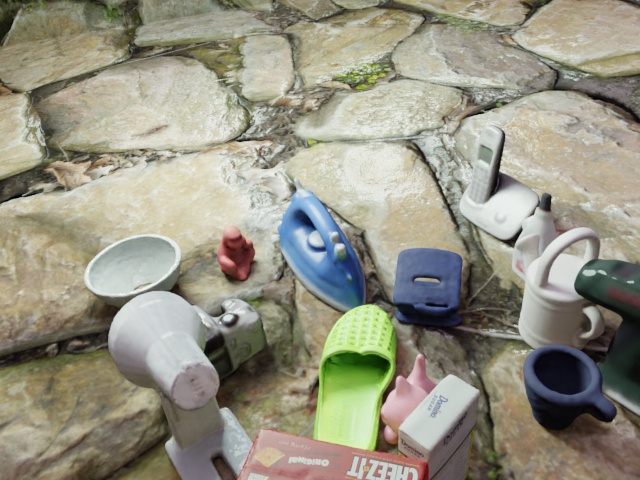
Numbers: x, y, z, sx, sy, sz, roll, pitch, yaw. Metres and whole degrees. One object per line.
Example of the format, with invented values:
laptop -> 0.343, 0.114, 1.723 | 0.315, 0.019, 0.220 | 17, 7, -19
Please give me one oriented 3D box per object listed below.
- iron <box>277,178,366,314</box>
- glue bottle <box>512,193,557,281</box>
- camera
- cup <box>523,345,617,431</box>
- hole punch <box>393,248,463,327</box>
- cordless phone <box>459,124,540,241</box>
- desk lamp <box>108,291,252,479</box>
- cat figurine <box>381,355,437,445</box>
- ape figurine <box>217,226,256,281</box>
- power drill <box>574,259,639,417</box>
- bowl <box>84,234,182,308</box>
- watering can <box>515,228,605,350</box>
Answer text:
iron -> 0.009, 0.004, 0.980 | 0.119, 0.142, 0.257 | -20, 40, -15
glue bottle -> 0.346, -0.003, 0.904 | 0.037, 0.173, 0.078 | -25, 41, -20
camera -> -0.177, 0.135, 0.879 | 0.143, 0.101, 0.136 | -31, 44, -27
cup -> 0.309, 0.201, 0.717 | 0.092, 0.095, 0.117 | -29, 43, -25
hole punch -> 0.172, 0.074, 0.904 | 0.108, 0.091, 0.101 | 3, 39, 14
cordless phone -> 0.325, -0.103, 1.025 | 0.094, 0.185, 0.147 | -27, 42, -22
desk lamp -> -0.164, 0.190, 0.715 | 0.118, 0.214, 0.202 | -28, 43, -24
cat figurine -> 0.117, 0.205, 0.727 | 0.067, 0.118, 0.128 | 8, 41, 20
ape figurine -> -0.154, 0.016, 1.032 | 0.078, 0.092, 0.075 | -33, 44, -28
power drill -> 0.419, 0.125, 0.703 | 0.076, 0.209, 0.228 | -31, 44, -26
bowl -> -0.319, 0.067, 1.010 | 0.167, 0.075, 0.167 | -5, 38, 4
watering can -> 0.336, 0.060, 0.810 | 0.101, 0.194, 0.172 | -31, 44, -27
